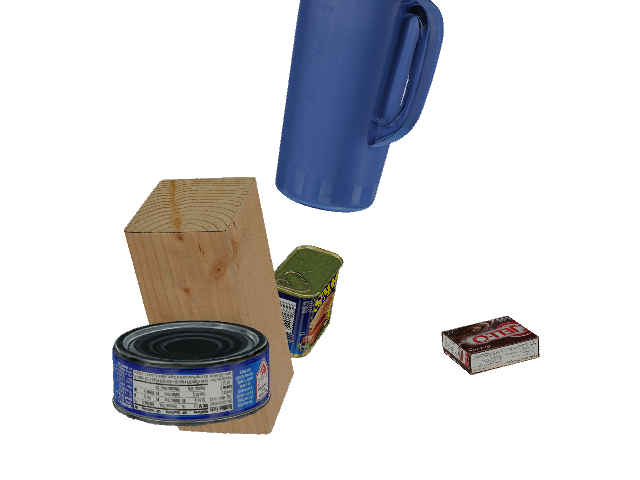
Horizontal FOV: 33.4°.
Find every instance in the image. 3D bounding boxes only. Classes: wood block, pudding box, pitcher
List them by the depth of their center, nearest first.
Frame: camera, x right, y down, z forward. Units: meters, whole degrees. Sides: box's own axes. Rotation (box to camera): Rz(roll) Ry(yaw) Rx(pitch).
[{"bbox_3d":[-0.091,0.058,0.919,0.090,0.206,0.090,0,31,16],"label":"wood block"},{"bbox_3d":[0.033,-0.154,1.093,0.145,0.243,0.149,11,17,-2],"label":"pitcher"},{"bbox_3d":[0.243,0.149,1.526,0.113,0.039,0.090,-14,18,-16],"label":"pudding box"}]

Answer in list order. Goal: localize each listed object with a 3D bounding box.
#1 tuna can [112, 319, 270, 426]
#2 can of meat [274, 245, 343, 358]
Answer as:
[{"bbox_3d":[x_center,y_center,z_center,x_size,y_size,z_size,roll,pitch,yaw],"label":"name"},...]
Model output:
[{"bbox_3d":[-0.070,0.070,0.579,0.086,0.034,0.086,0,11,0],"label":"tuna can"},{"bbox_3d":[-0.020,0.066,1.159,0.057,0.084,0.102,18,30,15],"label":"can of meat"}]
